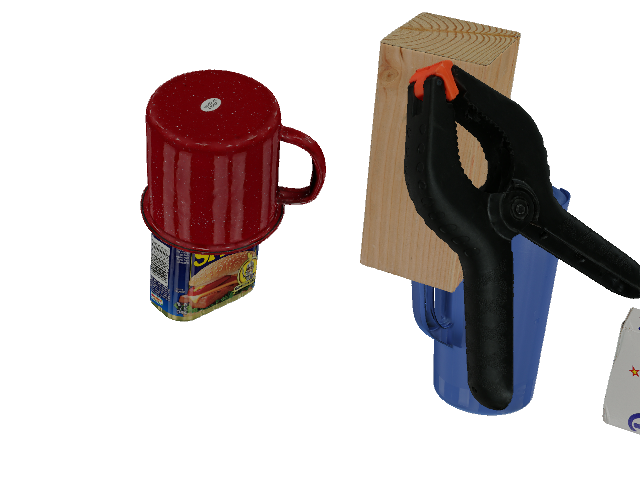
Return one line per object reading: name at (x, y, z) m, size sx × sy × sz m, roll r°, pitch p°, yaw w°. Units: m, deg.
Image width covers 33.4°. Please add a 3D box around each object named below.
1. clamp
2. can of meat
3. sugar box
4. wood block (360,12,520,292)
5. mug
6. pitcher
clamp at (0.086, -0.004, 0.534) m, size 0.120 × 0.171 × 0.039 m, roll -44°, pitch 13°, yaw -28°
can of meat at (-0.098, 0.012, 0.915) m, size 0.058 × 0.084 × 0.101 m, roll 32°, pitch 39°, yaw 34°
sugar box at (0.312, 0.123, 0.819) m, size 0.176 × 0.093 × 0.048 m, roll 15°, pitch 28°, yaw 22°
wood block at (0.098, -0.074, 0.900) m, size 0.091 × 0.206 × 0.090 m, roll 17°, pitch 33°, yaw 22°
mug at (-0.054, -0.050, 0.662) m, size 0.117 × 0.081 × 0.093 m, roll 8°, pitch 44°, yaw 3°
pitcher at (0.170, 0.056, 1.106) m, size 0.149 × 0.243 × 0.145 m, roll 5°, pitch 21°, yaw 8°
